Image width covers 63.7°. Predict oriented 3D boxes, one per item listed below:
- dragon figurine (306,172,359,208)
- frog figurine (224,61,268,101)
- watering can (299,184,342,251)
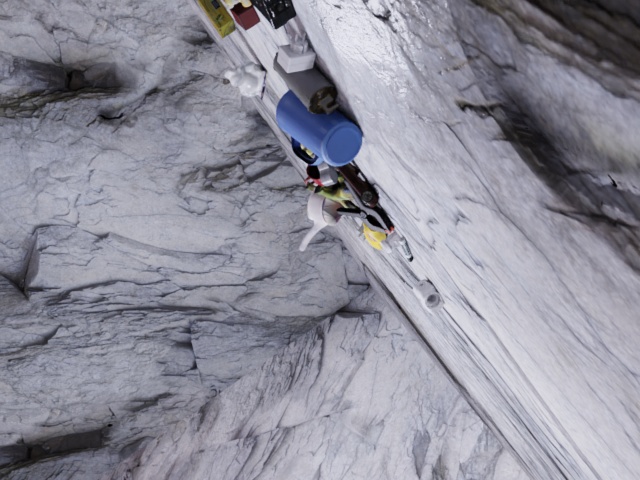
[{"bbox_3d":[0.098,-0.149,1.817,0.240,0.122,0.415,36,2,-30],"label":"dragon figurine"},{"bbox_3d":[-0.283,-0.611,1.955,0.159,0.126,0.134,11,-40,-11],"label":"frog figurine"},{"bbox_3d":[0.006,-0.106,2.108,0.104,0.347,0.225,12,3,-30],"label":"watering can"}]
